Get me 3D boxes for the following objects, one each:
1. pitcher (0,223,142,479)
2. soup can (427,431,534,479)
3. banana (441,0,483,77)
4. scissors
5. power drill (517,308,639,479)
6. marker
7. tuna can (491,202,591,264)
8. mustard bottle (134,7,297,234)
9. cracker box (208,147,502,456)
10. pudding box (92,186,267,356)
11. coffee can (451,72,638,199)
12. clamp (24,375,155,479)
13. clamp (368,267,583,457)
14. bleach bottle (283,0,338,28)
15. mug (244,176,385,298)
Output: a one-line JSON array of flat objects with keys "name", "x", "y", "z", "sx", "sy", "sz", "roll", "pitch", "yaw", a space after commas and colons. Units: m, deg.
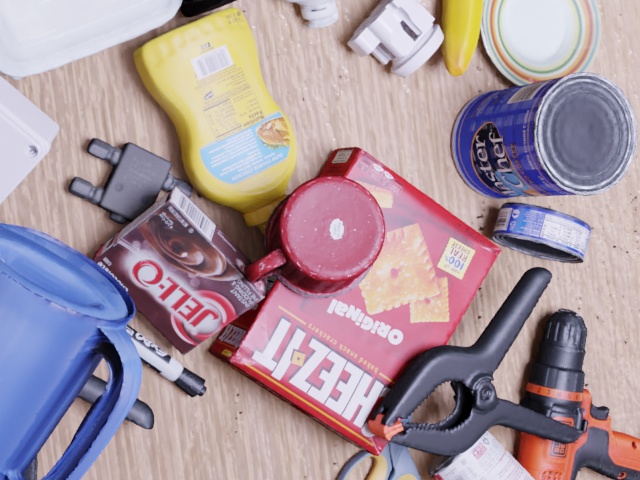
[{"name": "pitcher", "x": -0.238, "y": 0.119, "z": 0.752, "sx": 0.144, "sy": 0.149, "sz": 0.243, "roll": 28, "pitch": 100, "yaw": -24}, {"name": "soup can", "x": 0.154, "y": 0.224, "z": 0.958, "sx": 0.068, "sy": 0.068, "sz": 0.102, "roll": -43, "pitch": 87, "yaw": -15}, {"name": "banana", "x": 0.127, "y": -0.245, "z": 0.955, "sx": 0.037, "sy": 0.069, "sz": 0.198, "roll": 4, "pitch": 97, "yaw": 21}, {"name": "scissors", "x": 0.084, "y": 0.178, "z": 0.972, "sx": 0.096, "sy": 0.016, "sz": 0.201, "roll": 38, "pitch": 78, "yaw": -19}, {"name": "power drill", "x": 0.280, "y": 0.168, "z": 1.027, "sx": 0.187, "sy": 0.057, "sz": 0.184, "roll": 11, "pitch": 91, "yaw": -18}, {"name": "marker", "x": -0.142, "y": 0.092, "z": 0.879, "sx": 0.121, "sy": 0.020, "sz": 0.020, "roll": 39, "pitch": 78, "yaw": -18}, {"name": "tuna can", "x": 0.203, "y": -0.006, "z": 0.977, "sx": 0.086, "sy": 0.086, "sz": 0.034, "roll": 19, "pitch": 83, "yaw": -21}, {"name": "mustard bottle", "x": -0.072, "y": -0.087, "z": 0.882, "sx": 0.096, "sy": 0.058, "sz": 0.191, "roll": -28, "pitch": 101, "yaw": -23}, {"name": "cracker box", "x": 0.033, "y": 0.051, "z": 0.919, "sx": 0.164, "sy": 0.072, "sz": 0.213, "roll": 35, "pitch": 80, "yaw": -18}, {"name": "pudding box", "x": -0.112, "y": 0.026, "z": 0.857, "sx": 0.090, "sy": 0.039, "sz": 0.113, "roll": -36, "pitch": 106, "yaw": 18}, {"name": "coffee can", "x": 0.194, "y": -0.089, "z": 0.942, "sx": 0.102, "sy": 0.140, "sz": 0.103, "roll": 0, "pitch": 91, "yaw": -22}, {"name": "clamp", "x": -0.226, "y": 0.117, "z": 0.838, "sx": 0.120, "sy": 0.039, "sz": 0.171, "roll": -40, "pitch": 97, "yaw": -13}, {"name": "clamp", "x": 0.139, "y": 0.136, "z": 0.917, "sx": 0.209, "sy": 0.036, "sz": 0.164, "roll": -25, "pitch": 103, "yaw": -24}, {"name": "bleach bottle", "x": -0.016, "y": -0.300, "z": 0.870, "sx": 0.102, "sy": 0.068, "sz": 0.251, "roll": -21, "pitch": 119, "yaw": -15}, {"name": "mug", "x": -0.005, "y": 0.001, "z": 0.827, "sx": 0.117, "sy": 0.081, "sz": 0.093, "roll": -24, "pitch": 86, "yaw": -9}]
